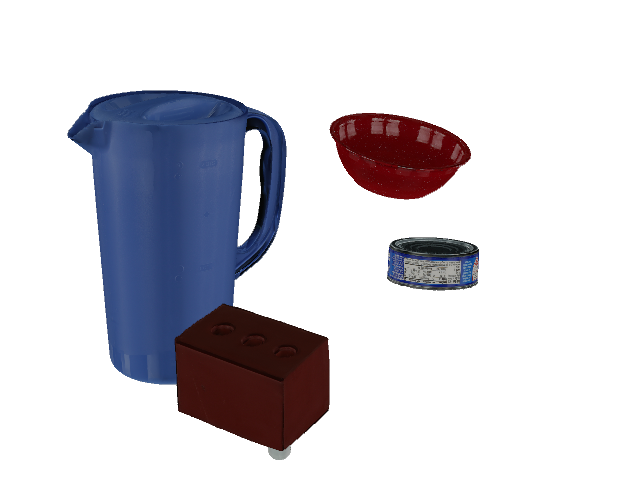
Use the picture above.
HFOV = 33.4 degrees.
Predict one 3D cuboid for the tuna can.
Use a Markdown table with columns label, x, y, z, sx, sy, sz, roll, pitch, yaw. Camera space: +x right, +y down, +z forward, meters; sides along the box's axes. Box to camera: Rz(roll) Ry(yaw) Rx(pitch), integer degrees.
| label | x | y | z | sx | sy | sz | roll | pitch | yaw |
| --- | --- | --- | --- | --- | --- | --- | --- | --- | --- |
| tuna can | 0.105 | 0.021 | 0.999 | 0.086 | 0.034 | 0.086 | 2 | 11 | -1 |

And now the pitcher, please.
| label | x | y | z | sx | sy | sz | roll | pitch | yaw |
| --- | --- | --- | --- | --- | --- | --- | --- | --- | --- |
| pitcher | -0.121 | -0.005 | 0.928 | 0.149 | 0.243 | 0.144 | 8 | 21 | 16 |

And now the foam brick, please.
| label | x | y | z | sx | sy | sz | roll | pitch | yaw |
| --- | --- | --- | --- | --- | --- | --- | --- | --- | --- |
| foam brick | -0.040 | 0.079 | 0.628 | 0.078 | 0.051 | 0.052 | 16 | 29 | 26 |

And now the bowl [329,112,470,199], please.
| label | x | y | z | sx | sy | sz | roll | pitch | yaw |
| --- | --- | --- | --- | --- | --- | --- | --- | --- | --- |
| bowl | 0.085 | -0.091 | 1.210 | 0.162 | 0.055 | 0.162 | 8 | 27 | -4 |

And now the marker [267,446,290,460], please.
| label | x | y | z | sx | sy | sz | roll | pitch | yaw |
| --- | --- | --- | --- | --- | --- | --- | --- | --- | --- |
| marker | -0.033 | 0.131 | 0.834 | 0.020 | 0.020 | 0.121 | 0 | -44 | -2 |
